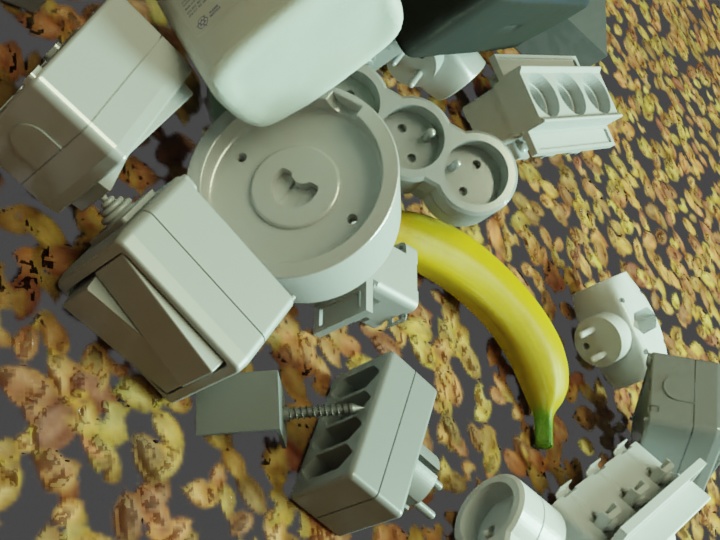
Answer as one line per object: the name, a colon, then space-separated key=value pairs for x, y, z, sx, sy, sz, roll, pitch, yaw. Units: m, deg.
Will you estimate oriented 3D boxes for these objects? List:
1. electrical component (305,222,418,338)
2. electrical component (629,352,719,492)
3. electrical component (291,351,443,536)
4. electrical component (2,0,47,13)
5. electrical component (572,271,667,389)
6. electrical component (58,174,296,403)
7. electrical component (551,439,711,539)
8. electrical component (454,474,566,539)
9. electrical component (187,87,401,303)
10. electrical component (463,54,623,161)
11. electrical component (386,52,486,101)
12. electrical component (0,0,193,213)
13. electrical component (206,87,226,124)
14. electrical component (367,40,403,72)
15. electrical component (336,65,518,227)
electrical component: x=0.000 y=0.000 z=0.613 sx=0.064 sy=0.042 sz=0.081 roll=28 pitch=50 yaw=-36
electrical component: x=0.222 y=0.113 z=0.749 sx=0.096 sy=0.061 sz=0.061 roll=89 pitch=14 yaw=-46
electrical component: x=0.016 y=0.101 z=0.566 sx=0.076 sy=0.047 sz=0.083 roll=43 pitch=43 yaw=-21
electrical component: x=-0.160 y=-0.185 z=0.523 sx=0.047 sy=0.076 sz=0.083 roll=17 pitch=56 yaw=-41
electrical component: x=0.181 y=0.047 z=0.779 sx=0.079 sy=0.043 sz=0.077 roll=-16 pitch=80 yaw=-50
electrical component: x=-0.090 y=0.007 z=0.494 sx=0.096 sy=0.062 sz=0.061 roll=49 pitch=45 yaw=-14
electrical component: x=0.160 y=0.156 z=0.670 sx=0.063 sy=0.078 sz=0.121 roll=42 pitch=33 yaw=23
electrical component: x=0.086 y=0.188 z=0.587 sx=0.074 sy=0.052 sz=0.138 roll=41 pitch=43 yaw=-23
electrical component: x=-0.030 y=-0.035 z=0.557 sx=0.060 sy=0.108 sz=0.108 roll=68 pitch=13 yaw=-66
electrical component: x=0.138 y=-0.120 z=0.816 sx=0.121 sy=0.063 sz=0.078 roll=-12 pitch=77 yaw=-50
electrical component: x=0.042 y=-0.152 z=0.746 sx=0.077 sy=0.044 sz=0.079 roll=49 pitch=41 yaw=-15
electrical component: x=-0.125 y=-0.081 z=0.511 sx=0.061 sy=0.062 sz=0.096 roll=44 pitch=42 yaw=-20
electrical component: x=-0.053 y=-0.096 z=0.604 sx=0.047 sy=0.055 sz=0.055 roll=-3 pitch=70 yaw=-44
electrical component: x=-0.015 y=-0.161 z=0.677 sx=0.062 sy=0.061 sz=0.096 roll=3 pitch=66 yaw=-46
electrical component: x=0.024 y=-0.073 z=0.663 sx=0.138 sy=0.074 sz=0.052 roll=28 pitch=79 yaw=-5
